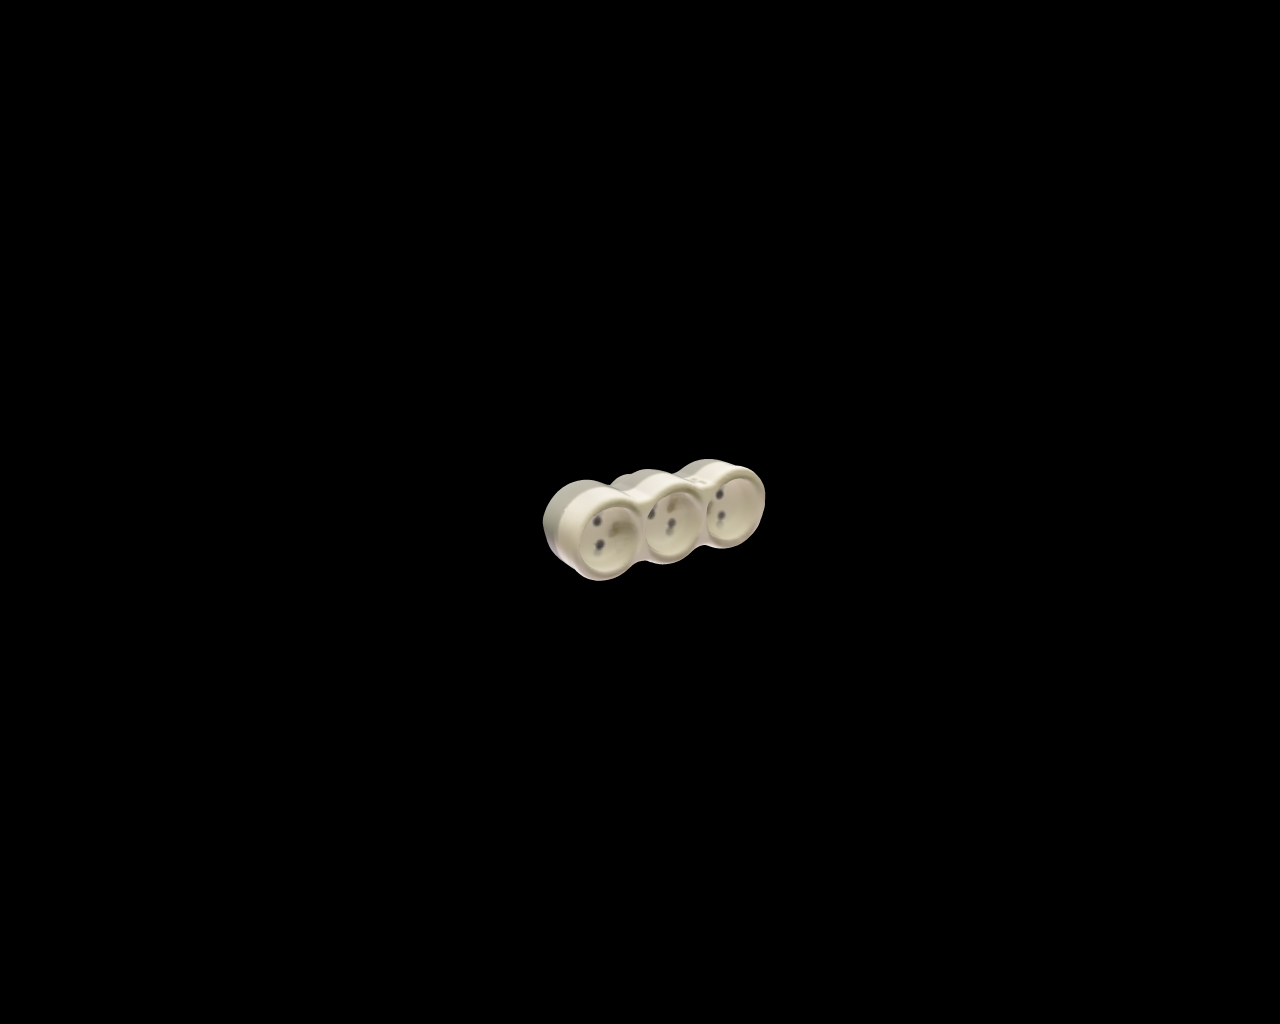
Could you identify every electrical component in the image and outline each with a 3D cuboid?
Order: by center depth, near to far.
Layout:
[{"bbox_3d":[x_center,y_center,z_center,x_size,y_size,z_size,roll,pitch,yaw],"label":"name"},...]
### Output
[{"bbox_3d":[0.001,-0.003,0.650,0.138,0.052,0.074,-12,23,-31],"label":"electrical component"}]
